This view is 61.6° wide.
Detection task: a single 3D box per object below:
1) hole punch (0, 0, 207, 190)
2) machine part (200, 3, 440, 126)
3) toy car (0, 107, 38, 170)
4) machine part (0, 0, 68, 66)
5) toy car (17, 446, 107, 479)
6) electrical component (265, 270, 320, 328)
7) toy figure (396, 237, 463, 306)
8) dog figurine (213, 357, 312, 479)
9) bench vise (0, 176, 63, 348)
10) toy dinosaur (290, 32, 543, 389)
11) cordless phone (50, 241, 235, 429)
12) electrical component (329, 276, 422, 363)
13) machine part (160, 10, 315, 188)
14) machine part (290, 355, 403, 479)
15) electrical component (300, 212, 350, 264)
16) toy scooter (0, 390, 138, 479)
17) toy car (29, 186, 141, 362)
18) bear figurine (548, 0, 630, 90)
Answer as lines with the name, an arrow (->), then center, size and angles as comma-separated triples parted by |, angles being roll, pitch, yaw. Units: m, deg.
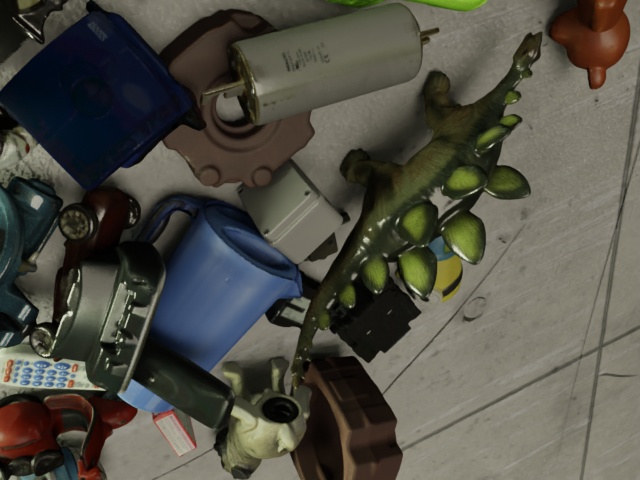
hole punch -> -0.188, -0.118, 0.461 | 0.116, 0.092, 0.142 | -36, 101, 24
machine part -> 0.006, -0.165, 0.502 | 0.243, 0.079, 0.079 | -19, 126, -17
toy car -> -0.351, -0.083, 0.455 | 0.202, 0.074, 0.056 | -5, 118, -22
machine part -> -0.266, -0.176, 0.443 | 0.139, 0.084, 0.039 | -36, 156, 11
toy car -> -0.341, 0.334, 0.718 | 0.103, 0.109, 0.161 | -14, 116, -45
electrical component -> -0.043, 0.077, 0.716 | 0.119, 0.048, 0.074 | 25, 107, -34
toy figure -> 0.164, 0.013, 0.753 | 0.089, 0.082, 0.179 | -13, 123, -15
dog figurine -> -0.085, 0.287, 0.759 | 0.121, 0.172, 0.190 | 4, 111, -15
bench vise -> -0.344, 0.027, 0.470 | 0.223, 0.129, 0.240 | -48, 164, 0
toy dinosaur -> 0.103, -0.040, 0.617 | 0.105, 0.199, 0.471 | 33, 101, -33
cordless phone -> -0.156, 0.098, 0.532 | 0.146, 0.184, 0.089 | -66, 167, 13
electrical component -> 0.079, 0.110, 0.781 | 0.115, 0.058, 0.134 | -43, 134, 2
machine part -> -0.086, -0.139, 0.555 | 0.179, 0.056, 0.179 | -12, 123, -19
machine part -> 0.029, 0.287, 0.787 | 0.087, 0.201, 0.201 | -1, 120, -27
electrical component -> -0.001, -0.002, 0.702 | 0.094, 0.021, 0.063 | -23, 127, -12
toy scooter -> -0.312, 0.240, 0.640 | 0.184, 0.135, 0.075 | -6, 124, -20
toy car -> -0.251, 0.035, 0.566 | 0.053, 0.089, 0.202 | 26, 108, 4
bear figurine -> 0.308, -0.278, 0.631 | 0.195, 0.132, 0.120 | 59, 48, -67
